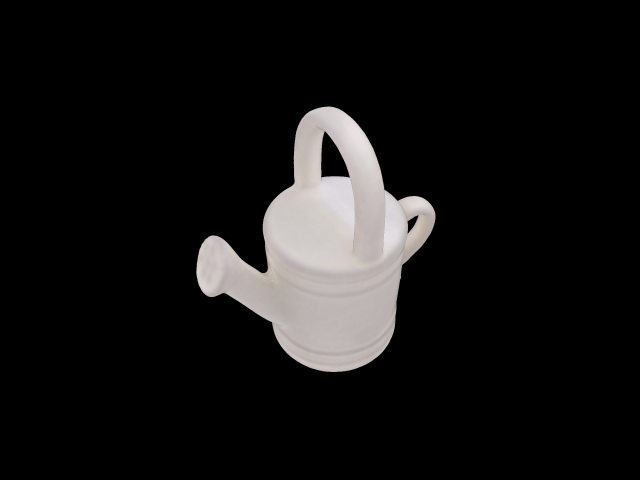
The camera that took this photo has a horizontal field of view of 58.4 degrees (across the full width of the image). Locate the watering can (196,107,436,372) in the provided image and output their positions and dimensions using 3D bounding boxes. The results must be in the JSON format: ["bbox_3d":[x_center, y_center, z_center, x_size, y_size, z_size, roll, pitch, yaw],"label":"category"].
[{"bbox_3d":[0.005,0.003,0.399,0.100,0.194,0.173,32,53,28],"label":"watering can"}]
